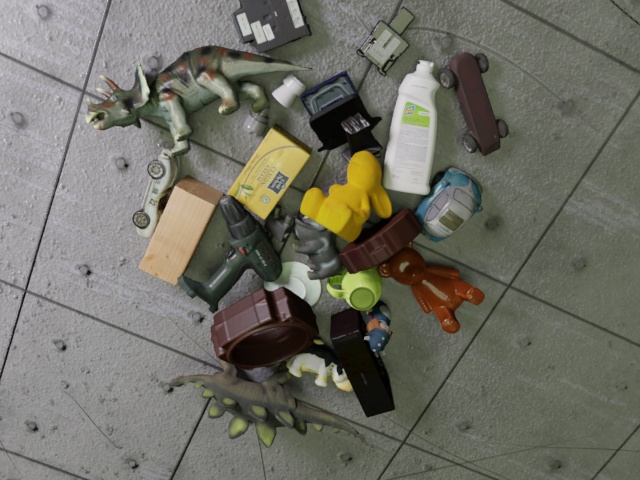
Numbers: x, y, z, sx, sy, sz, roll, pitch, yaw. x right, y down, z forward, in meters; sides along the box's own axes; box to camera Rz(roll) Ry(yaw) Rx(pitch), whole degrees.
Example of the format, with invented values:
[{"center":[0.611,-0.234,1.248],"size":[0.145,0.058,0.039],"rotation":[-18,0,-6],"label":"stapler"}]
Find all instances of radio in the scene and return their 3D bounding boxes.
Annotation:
[{"center":[0.096,0.272,1.222],"size":[0.073,0.131,0.229],"rotation":[-20,109,9],"label":"radio"}]

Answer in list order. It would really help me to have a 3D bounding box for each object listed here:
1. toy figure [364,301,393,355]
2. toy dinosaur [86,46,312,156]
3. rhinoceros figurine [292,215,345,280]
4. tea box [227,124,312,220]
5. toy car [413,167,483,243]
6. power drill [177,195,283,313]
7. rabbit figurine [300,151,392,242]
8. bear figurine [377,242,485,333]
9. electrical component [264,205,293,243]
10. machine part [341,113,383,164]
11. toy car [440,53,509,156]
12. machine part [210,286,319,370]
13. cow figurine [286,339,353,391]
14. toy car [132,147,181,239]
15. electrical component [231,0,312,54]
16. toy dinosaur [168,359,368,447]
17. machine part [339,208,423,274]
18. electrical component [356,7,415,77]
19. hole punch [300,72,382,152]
[{"center":[0.128,0.187,1.175],"size":[0.064,0.154,0.057],"rotation":[14,114,-2],"label":"toy figure"},{"center":[-0.233,-0.296,1.019],"size":[0.405,0.131,0.192],"rotation":[-27,89,-1],"label":"toy dinosaur"},{"center":[-0.002,-0.003,1.148],"size":[0.112,0.073,0.190],"rotation":[-15,111,9],"label":"rhinoceros figurine"},{"center":[-0.103,-0.140,1.100],"size":[0.098,0.068,0.169],"rotation":[33,108,-10],"label":"tea box"},{"center":[0.261,-0.062,1.101],"size":[0.109,0.103,0.161],"rotation":[36,107,-11],"label":"toy car"},{"center":[-0.197,0.039,1.124],"size":[0.207,0.086,0.231],"rotation":[-46,130,-7],"label":"power drill"},{"center":[0.073,-0.084,1.053],"size":[0.162,0.122,0.173],"rotation":[24,91,-40],"label":"rabbit figurine"},{"center":[0.231,0.089,1.150],"size":[0.195,0.132,0.120],"rotation":[37,98,-18],"label":"bear figurine"},{"center":[-0.089,-0.026,1.148],"size":[0.063,0.021,0.094],"rotation":[43,131,24],"label":"electrical component"},{"center":[0.079,-0.191,1.053],"size":[0.084,0.039,0.138],"rotation":[-14,152,5],"label":"machine part"},{"center":[0.301,-0.262,1.046],"size":[0.089,0.053,0.202],"rotation":[-29,111,-9],"label":"toy car"},{"center":[-0.119,0.199,1.174],"size":[0.201,0.087,0.201],"rotation":[-29,143,13],"label":"machine part"},{"center":[0.013,0.292,1.268],"size":[0.167,0.068,0.098],"rotation":[22,90,-8],"label":"cow figurine"},{"center":[-0.338,-0.099,1.121],"size":[0.056,0.073,0.201],"rotation":[23,111,-3],"label":"toy car"},{"center":[-0.094,-0.414,0.997],"size":[0.134,0.058,0.114],"rotation":[-15,108,8],"label":"electrical component"},{"center":[-0.121,0.378,1.237],"size":[0.472,0.199,0.105],"rotation":[10,115,0],"label":"toy dinosaur"},{"center":[0.121,0.001,1.090],"size":[0.179,0.179,0.056],"rotation":[-33,96,14],"label":"machine part"},{"center":[0.132,-0.377,1.010],"size":[0.075,0.048,0.119],"rotation":[40,109,-14],"label":"electrical component"},{"center":[0.033,-0.250,1.050],"size":[0.142,0.092,0.115],"rotation":[-29,146,9],"label":"hole punch"}]
